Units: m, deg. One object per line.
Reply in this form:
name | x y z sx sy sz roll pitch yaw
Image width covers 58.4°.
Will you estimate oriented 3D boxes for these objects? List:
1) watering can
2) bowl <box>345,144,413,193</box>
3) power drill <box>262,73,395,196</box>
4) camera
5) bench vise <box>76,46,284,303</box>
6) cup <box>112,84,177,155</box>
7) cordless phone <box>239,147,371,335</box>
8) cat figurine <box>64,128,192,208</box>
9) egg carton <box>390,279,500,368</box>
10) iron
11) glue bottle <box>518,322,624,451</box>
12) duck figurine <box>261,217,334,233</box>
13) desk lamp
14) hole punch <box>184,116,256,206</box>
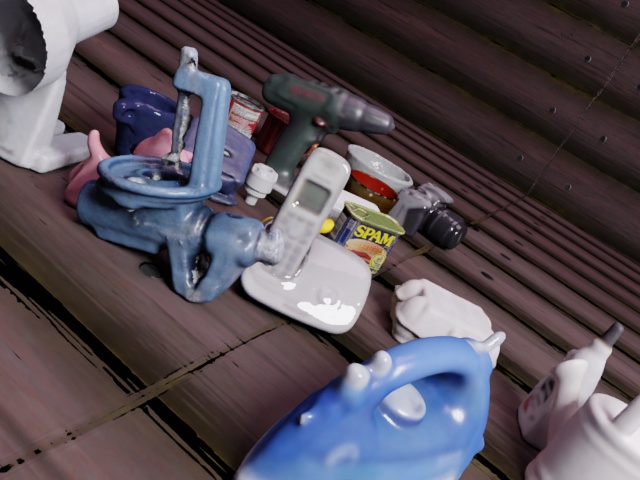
watering can | 0.296 0.195 0.571 0.172 0.194 0.101 41 23 27
bowl | 0.118 -0.140 1.273 0.168 0.074 0.167 26 21 -10
power drill | -0.014 -0.174 0.986 0.229 0.208 0.076 32 21 7
camera | 0.233 -0.050 1.183 0.136 0.100 0.144 41 23 27
bench vise | -0.118 -0.063 0.577 0.208 0.219 0.121 25 21 -14
cup | -0.249 -0.151 0.781 0.091 0.095 0.118 34 21 10
cordless phone | 0.006 0.002 0.641 0.148 0.185 0.094 26 21 -12
cat figurine | -0.207 -0.084 0.651 0.128 0.117 0.067 17 24 -31
egg carton | 0.162 0.114 0.756 0.150 0.069 0.107 27 21 -8
iron | 0.060 0.133 0.473 0.259 0.141 0.118 7 31 -46
glue bottle | 0.297 0.164 0.674 0.037 0.173 0.078 30 21 0
duck figurine | -0.029 -0.018 0.783 0.105 0.086 0.077 17 24 -31
desk lamp | -0.306 -0.189 0.625 0.118 0.213 0.203 30 21 1
hole punch | -0.153 -0.117 0.837 0.109 0.091 0.101 24 21 -16
